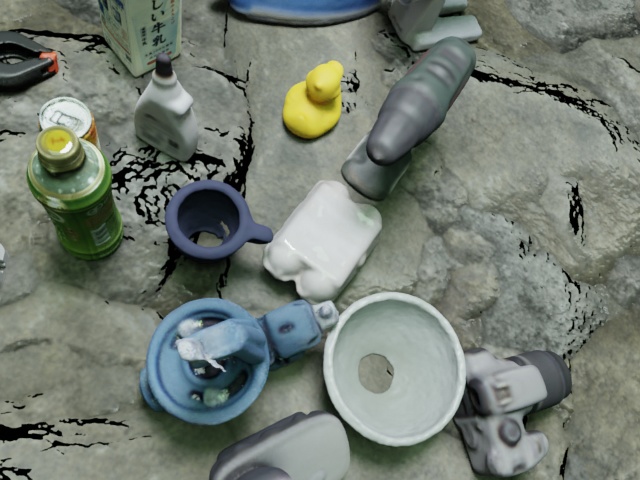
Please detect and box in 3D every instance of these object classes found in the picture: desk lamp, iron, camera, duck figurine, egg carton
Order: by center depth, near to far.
[{"bbox_3d":[0.233,0.189,0.670,0.137,0.100,0.143,-11,74,-18],"label":"camera"},{"bbox_3d":[0.006,0.002,0.694,0.107,0.069,0.150,36,66,0],"label":"egg carton"},{"bbox_3d":[-0.003,-0.190,0.751,0.077,0.086,0.105,33,66,-1],"label":"duck figurine"},{"bbox_3d":[-0.018,-0.386,0.786,0.259,0.141,0.118,1,71,-14],"label":"iron"},{"bbox_3d":[0.165,-0.370,0.789,0.203,0.213,0.118,-16,75,-19],"label":"desk lamp"}]

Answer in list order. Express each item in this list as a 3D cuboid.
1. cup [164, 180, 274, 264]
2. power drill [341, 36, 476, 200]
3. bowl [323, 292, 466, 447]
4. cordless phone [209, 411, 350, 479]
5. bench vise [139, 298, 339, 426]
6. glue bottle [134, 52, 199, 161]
[{"bbox_3d":[-0.115,-0.007,0.652,0.118,0.095,0.092,13,68,-9],"label":"cup"},{"bbox_3d":[0.098,-0.133,0.690,0.075,0.208,0.230,36,66,0],"label":"power drill"},{"bbox_3d":[0.077,0.148,0.657,0.168,0.074,0.167,5,70,-13],"label":"bowl"},{"bbox_3d":[-0.028,0.221,0.544,0.148,0.185,0.094,-26,79,-21],"label":"cordless phone"},{"bbox_3d":[-0.079,0.091,0.558,0.208,0.219,0.121,-38,83,-23],"label":"bench vise"},{"bbox_3d":[-0.173,-0.153,0.646,0.078,0.173,0.037,30,66,-2],"label":"glue bottle"}]
